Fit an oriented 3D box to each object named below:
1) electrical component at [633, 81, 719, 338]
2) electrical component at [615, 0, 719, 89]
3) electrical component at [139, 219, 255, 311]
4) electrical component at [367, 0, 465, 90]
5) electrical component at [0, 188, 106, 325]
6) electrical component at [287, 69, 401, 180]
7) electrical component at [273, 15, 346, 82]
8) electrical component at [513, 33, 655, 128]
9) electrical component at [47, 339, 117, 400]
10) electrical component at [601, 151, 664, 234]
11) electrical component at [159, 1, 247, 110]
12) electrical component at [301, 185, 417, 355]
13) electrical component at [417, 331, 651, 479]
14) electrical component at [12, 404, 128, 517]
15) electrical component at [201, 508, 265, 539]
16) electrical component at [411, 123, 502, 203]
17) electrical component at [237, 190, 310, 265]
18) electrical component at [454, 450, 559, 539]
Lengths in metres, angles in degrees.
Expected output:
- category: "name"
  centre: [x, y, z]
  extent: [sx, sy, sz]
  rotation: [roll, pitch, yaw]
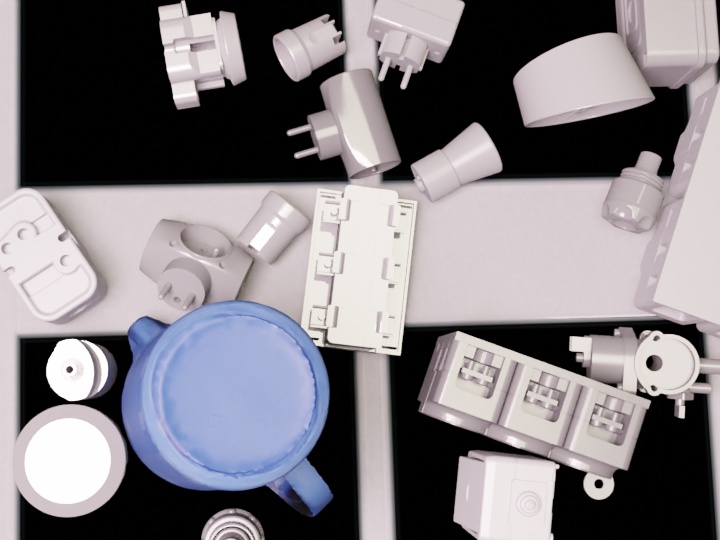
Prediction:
- category: "electrical component"
  centre: [0.298, -0.043, 0.855]
  extent: [0.105, 0.060, 0.186]
  rotation: [20, 82, -2]
- category: "electrical component"
  centre: [0.244, -0.207, 0.860]
  extent: [0.057, 0.078, 0.113]
  rotation: [-2, 84, -2]
- category: "electrical component"
  centre: [-0.128, 0.004, 0.807]
  extent: [0.077, 0.079, 0.044]
  rotation: [24, 122, -2]
- category: "electrical component"
  centre: [0.037, -0.182, 0.855]
  extent: [0.066, 0.047, 0.076]
  rotation: [20, 82, -2]
- category: "electrical component"
  centre: [-0.236, -0.008, 0.806]
  extent: [0.054, 0.059, 0.095]
  rotation: [-34, 88, -8]
- category: "electrical component"
  centre: [-0.017, -0.109, 0.844]
  extent: [0.079, 0.043, 0.077]
  rotation: [-17, 86, -7]
- category: "electrical component"
  centre: [-0.040, -0.177, 0.852]
  extent: [0.046, 0.040, 0.040]
  rotation: [-30, 87, -13]
- category: "electrical component"
  centre: [0.171, -0.140, 0.836]
  extent: [0.099, 0.099, 0.064]
  rotation: [-18, 79, -7]
- category: "electrical component"
  centre: [-0.206, 0.073, 0.788]
  extent: [0.043, 0.081, 0.043]
  rotation: [1, 84, -5]
- category: "electrical component"
  centre: [0.222, -0.064, 0.859]
  extent: [0.043, 0.043, 0.062]
  rotation: [24, 81, -2]
- category: "electrical component"
  centre: [-0.121, -0.169, 0.835]
  extent: [0.057, 0.058, 0.078]
  rotation: [-10, 85, -3]
- category: "electrical component"
  centre: [0.000, 0.000, 0.823]
  extent: [0.079, 0.063, 0.121]
  rotation: [7, 83, -4]
- category: "electrical component"
  centre: [0.125, 0.102, 0.809]
  extent: [0.150, 0.089, 0.061]
  rotation: [20, 82, -2]
- category: "electrical component"
  centre: [-0.212, 0.139, 0.795]
  extent: [0.080, 0.051, 0.080]
  rotation: [1, 84, -5]
- category: "electrical component"
  centre: [-0.094, 0.202, 0.793]
  extent: [0.048, 0.062, 0.048]
  rotation: [1, 84, -5]
- category: "electrical component"
  centre: [0.074, -0.082, 0.851]
  extent: [0.065, 0.044, 0.044]
  rotation: [-29, 87, -3]
- category: "electrical component"
  centre: [-0.068, -0.032, 0.834]
  extent: [0.040, 0.040, 0.046]
  rotation: [39, 88, 0]
- category: "electrical component"
  centre: [0.107, 0.168, 0.796]
  extent: [0.061, 0.096, 0.061]
  rotation: [7, 83, -3]
